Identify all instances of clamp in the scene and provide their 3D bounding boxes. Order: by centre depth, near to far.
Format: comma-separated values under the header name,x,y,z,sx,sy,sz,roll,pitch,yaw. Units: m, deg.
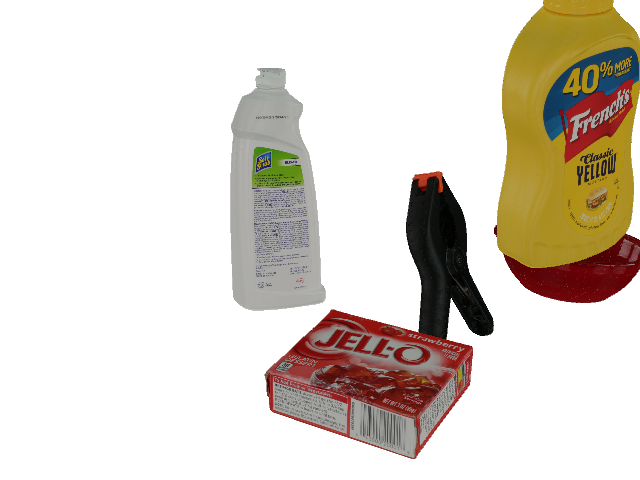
name,x,y,z,sx,sy,sz,roll,pitch,yaw
clamp,0.106,0.028,0.954,0.039,0.171,0.120,-12,13,31

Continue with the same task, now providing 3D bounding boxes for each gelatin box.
name,x,y,z,sx,sy,sz,roll,pitch,yaw
gelatin box,0.026,0.073,0.570,0.089,0.030,0.073,14,31,27

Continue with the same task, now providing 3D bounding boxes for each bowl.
name,x,y,z,sx,sy,sz,roll,pitch,yaw
bowl,0.257,0.023,1.105,0.162,0.055,0.162,5,17,-2

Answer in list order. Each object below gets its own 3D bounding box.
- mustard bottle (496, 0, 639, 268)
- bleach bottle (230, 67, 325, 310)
name,x,y,z,sx,sy,sz,roll,pitch,yaw
mustard bottle,0.155,-0.083,0.658,0.096,0.192,0.058,-18,30,-26
bleach bottle,-0.045,-0.056,1.131,0.102,0.251,0.068,-5,15,-23
